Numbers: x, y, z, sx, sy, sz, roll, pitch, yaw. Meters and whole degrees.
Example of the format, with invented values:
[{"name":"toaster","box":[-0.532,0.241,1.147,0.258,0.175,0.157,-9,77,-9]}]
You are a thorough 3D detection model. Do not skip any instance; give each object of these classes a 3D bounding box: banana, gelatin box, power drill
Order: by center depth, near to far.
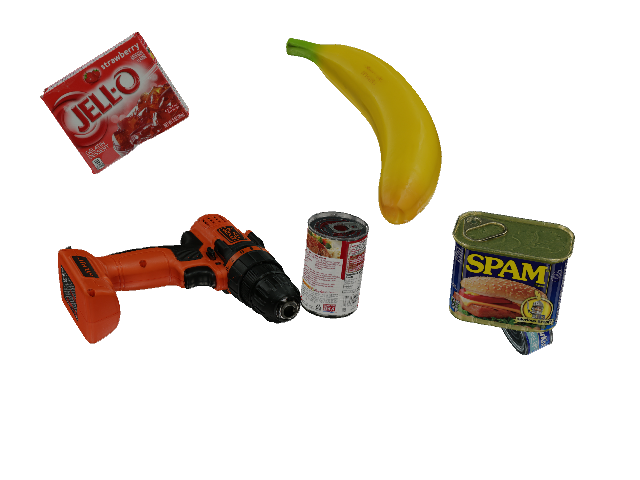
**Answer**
[{"name":"banana","box":[0.038,-0.074,0.682,0.069,0.037,0.198,-13,42,-15]},{"name":"gelatin box","box":[-0.157,-0.105,0.818,0.089,0.073,0.030,-31,19,4]},{"name":"power drill","box":[-0.130,0.039,0.961,0.187,0.057,0.185,-10,26,-26]}]

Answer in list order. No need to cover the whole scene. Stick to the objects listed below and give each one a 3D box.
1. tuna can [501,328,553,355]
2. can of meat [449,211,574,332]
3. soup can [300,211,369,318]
[{"name":"tuna can","box":[0.222,0.084,1.190,0.033,0.086,0.086,-25,3,-6]},{"name":"can of meat","box":[0.164,0.029,0.935,0.102,0.084,0.057,10,35,13]},{"name":"soup can","box":[0.015,0.028,1.196,0.068,0.102,0.068,5,26,-3]}]
